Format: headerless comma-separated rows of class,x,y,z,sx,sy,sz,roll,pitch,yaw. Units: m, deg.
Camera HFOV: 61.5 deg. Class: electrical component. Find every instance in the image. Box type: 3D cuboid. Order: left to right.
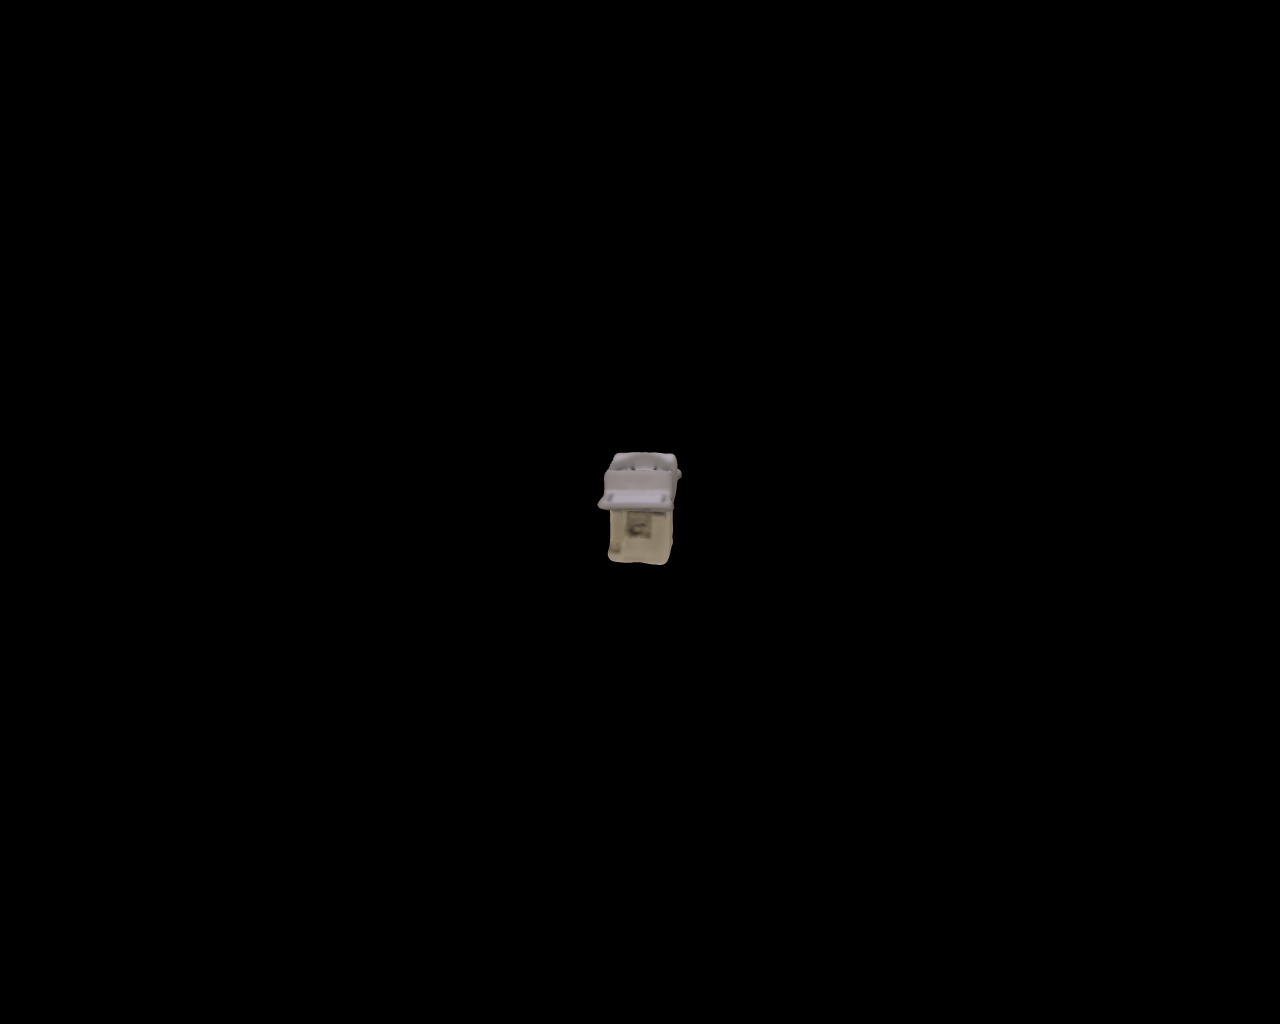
electrical component,0.001,-0.003,0.650,0.042,0.063,0.081,2,18,7
